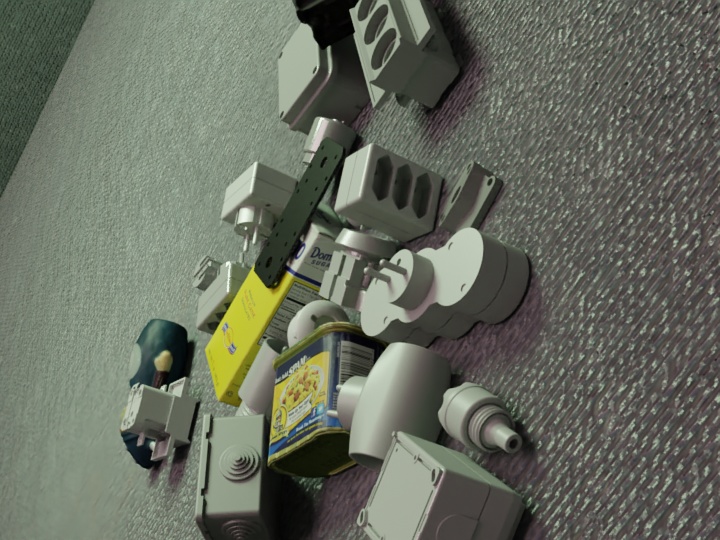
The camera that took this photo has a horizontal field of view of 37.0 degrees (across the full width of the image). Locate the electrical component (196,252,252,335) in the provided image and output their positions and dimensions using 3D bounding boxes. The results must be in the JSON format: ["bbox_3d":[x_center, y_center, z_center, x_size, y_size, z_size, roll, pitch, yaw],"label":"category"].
[{"bbox_3d":[-0.120,0.018,1.032,0.066,0.047,0.076,-45,34,39],"label":"electrical component"}]

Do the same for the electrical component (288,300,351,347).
[{"bbox_3d":[-0.038,0.053,0.854,0.062,0.048,0.048,-31,43,61],"label":"electrical component"}]

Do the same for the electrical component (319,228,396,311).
[{"bbox_3d":[0.000,0.000,0.821,0.066,0.048,0.055,23,98,64],"label":"electrical component"}]

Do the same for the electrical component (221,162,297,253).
[{"bbox_3d":[-0.102,-0.054,1.055,0.066,0.047,0.076,-33,42,50],"label":"electrical component"}]

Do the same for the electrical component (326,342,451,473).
[{"bbox_3d":[0.012,0.089,0.698,0.079,0.043,0.077,3,62,39],"label":"electrical component"}]

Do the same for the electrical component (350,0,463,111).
[{"bbox_3d":[0.037,-0.187,0.875,0.078,0.063,0.121,-52,30,29],"label":"electrical component"}]

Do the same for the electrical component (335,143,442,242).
[{"bbox_3d":[0.012,-0.053,0.814,0.077,0.066,0.047,-22,51,56],"label":"electrical component"}]

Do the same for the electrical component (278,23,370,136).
[{"bbox_3d":[-0.035,-0.184,1.018,0.078,0.057,0.113,-47,32,36],"label":"electrical component"}]

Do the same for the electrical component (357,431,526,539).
[{"bbox_3d":[0.045,0.137,0.616,0.061,0.061,0.096,-68,18,0],"label":"electrical component"}]

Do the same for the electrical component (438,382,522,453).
[{"bbox_3d":[0.073,0.089,0.623,0.061,0.035,0.035,30,97,61],"label":"electrical component"}]

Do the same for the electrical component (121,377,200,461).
[{"bbox_3d":[-0.200,0.144,1.069,0.042,0.064,0.081,-26,47,53],"label":"electrical component"}]

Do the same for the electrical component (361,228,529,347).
[{"bbox_3d":[0.039,0.010,0.705,0.138,0.074,0.052,-27,48,54],"label":"electrical component"}]

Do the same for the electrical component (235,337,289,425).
[{"bbox_3d":[-0.077,0.101,0.889,0.081,0.043,0.043,-62,26,11],"label":"electrical component"}]

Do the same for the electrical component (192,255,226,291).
[{"bbox_3d":[-0.140,0.009,1.079,0.040,0.046,0.040,-42,35,40],"label":"electrical component"}]

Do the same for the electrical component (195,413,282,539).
[{"bbox_3d":[-0.088,0.166,0.811,0.099,0.048,0.099,81,-174,-51],"label":"electrical component"}]

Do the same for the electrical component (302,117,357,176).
[{"bbox_3d":[-0.032,-0.101,0.966,0.040,0.040,0.078,16,84,64],"label":"electrical component"}]
